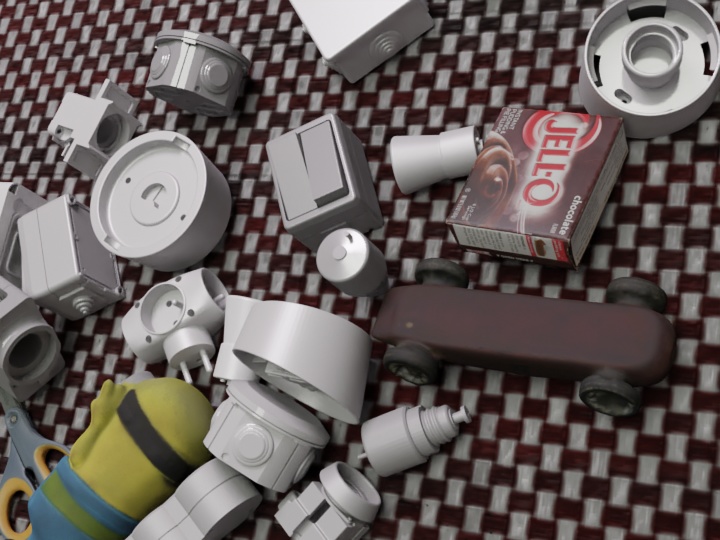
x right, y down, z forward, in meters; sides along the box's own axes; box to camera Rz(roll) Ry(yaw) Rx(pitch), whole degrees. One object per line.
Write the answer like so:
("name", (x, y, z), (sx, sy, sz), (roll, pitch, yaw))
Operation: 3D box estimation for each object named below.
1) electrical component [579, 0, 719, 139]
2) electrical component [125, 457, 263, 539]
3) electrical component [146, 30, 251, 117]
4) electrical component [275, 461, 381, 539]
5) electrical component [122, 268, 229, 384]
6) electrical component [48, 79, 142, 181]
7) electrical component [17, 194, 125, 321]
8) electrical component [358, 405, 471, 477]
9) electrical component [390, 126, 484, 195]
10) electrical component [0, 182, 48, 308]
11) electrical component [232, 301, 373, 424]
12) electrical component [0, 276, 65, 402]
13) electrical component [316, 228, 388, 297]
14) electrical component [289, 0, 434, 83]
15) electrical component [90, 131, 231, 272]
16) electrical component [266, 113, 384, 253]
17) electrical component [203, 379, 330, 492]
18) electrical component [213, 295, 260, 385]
("electrical component", (0.201, -0.142, 0.747), (0.099, 0.064, 0.099), (-3, 79, 13))
("electrical component", (-0.121, 0.204, 0.760), (0.138, 0.052, 0.073), (-43, 71, 5))
("electrical component", (-0.135, -0.163, 0.891), (0.080, 0.080, 0.051), (12, 82, 28))
("electrical component", (-0.019, 0.164, 0.732), (0.055, 0.048, 0.066), (-49, 58, 10))
("electrical component", (-0.136, 0.050, 0.830), (0.077, 0.044, 0.079), (-31, 61, 11))
("electrical component", (-0.236, -0.125, 0.946), (0.064, 0.042, 0.081), (21, 80, 32))
("electrical component", (-0.242, -0.002, 0.890), (0.061, 0.062, 0.096), (-24, 62, 15))
("electrical component", (0.037, 0.111, 0.728), (0.078, 0.040, 0.040), (-24, 63, 16))
("electrical component", (0.060, -0.083, 0.792), (0.065, 0.044, 0.044), (-11, 67, 16))
("electrical component", (-0.310, -0.013, 0.917), (0.057, 0.078, 0.113), (3, 73, 24))
("electrical component", (-0.040, 0.064, 0.751), (0.099, 0.099, 0.064), (6, 67, 27))
("electrical component", (-0.280, 0.057, 0.864), (0.056, 0.089, 0.050), (29, 57, 31))
("electrical component", (0.000, 0.000, 0.765), (0.040, 0.078, 0.040), (-9, 66, 22))
("electrical component", (0.001, -0.210, 0.862), (0.100, 0.048, 0.099), (-34, 60, 10))
("electrical component", (-0.155, -0.051, 0.868), (0.108, 0.060, 0.108), (-9, 68, 22))
("electrical component", (-0.030, -0.072, 0.817), (0.062, 0.061, 0.096), (-23, 63, 16))
("electrical component", (-0.066, 0.115, 0.753), (0.080, 0.080, 0.051), (31, 91, 31))
("electrical component", (-0.086, 0.056, 0.808), (0.044, 0.044, 0.065), (8, 79, 28))
